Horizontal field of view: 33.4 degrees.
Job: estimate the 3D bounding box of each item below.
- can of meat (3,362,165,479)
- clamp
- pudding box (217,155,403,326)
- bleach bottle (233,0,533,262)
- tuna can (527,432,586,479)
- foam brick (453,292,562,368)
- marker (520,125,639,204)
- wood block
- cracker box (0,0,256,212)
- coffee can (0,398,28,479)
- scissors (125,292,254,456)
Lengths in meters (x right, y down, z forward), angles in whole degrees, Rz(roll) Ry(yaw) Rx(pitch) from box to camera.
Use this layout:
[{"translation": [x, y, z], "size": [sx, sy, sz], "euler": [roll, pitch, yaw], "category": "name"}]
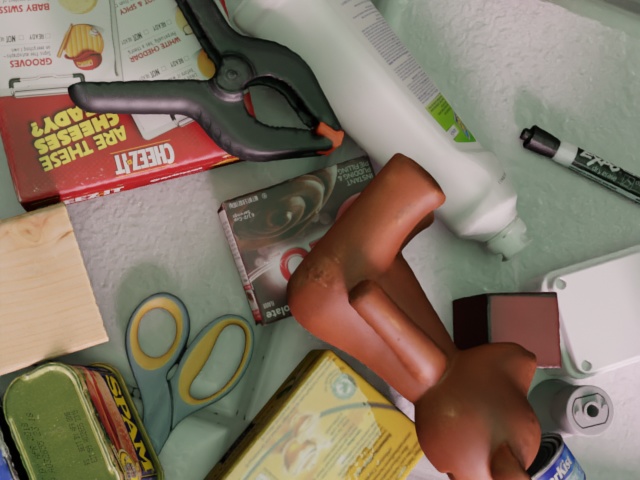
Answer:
[{"translation": [-0.148, 0.126, 0.666], "size": [0.057, 0.084, 0.102], "euler": [-26, 78, 3], "category": "can of meat"}, {"translation": [-0.060, -0.111, 0.677], "size": [0.171, 0.039, 0.120], "euler": [21, 86, -13], "category": "clamp"}, {"translation": [-0.005, 0.001, 0.744], "size": [0.113, 0.039, 0.090], "euler": [-19, 88, -12], "category": "pudding box"}, {"translation": [0.055, -0.085, 0.738], "size": [0.068, 0.102, 0.251], "euler": [-39, 93, 28], "category": "bleach bottle"}, {"translation": [0.137, 0.169, 0.726], "size": [0.086, 0.086, 0.034], "euler": [-34, 92, -13], "category": "tuna can"}, {"translation": [0.128, 0.064, 0.742], "size": [0.053, 0.078, 0.051], "euler": [-1, 84, -9], "category": "foam brick"}, {"translation": [0.205, -0.055, 0.802], "size": [0.121, 0.020, 0.020], "euler": [25, 79, -6], "category": "marker"}, {"translation": [-0.246, 0.049, 0.662], "size": [0.206, 0.090, 0.091], "euler": [-18, 93, -13], "category": "wood block"}, {"translation": [-0.147, -0.141, 0.719], "size": [0.164, 0.072, 0.214], "euler": [-15, 87, -12], "category": "cracker box"}, {"translation": [-0.246, 0.164, 0.644], "size": [0.140, 0.103, 0.103], "euler": [-22, 88, -13], "category": "coffee can"}, {"translation": [-0.126, 0.120, 0.718], "size": [0.096, 0.016, 0.201], "euler": [41, 77, -2], "category": "scissors"}]
